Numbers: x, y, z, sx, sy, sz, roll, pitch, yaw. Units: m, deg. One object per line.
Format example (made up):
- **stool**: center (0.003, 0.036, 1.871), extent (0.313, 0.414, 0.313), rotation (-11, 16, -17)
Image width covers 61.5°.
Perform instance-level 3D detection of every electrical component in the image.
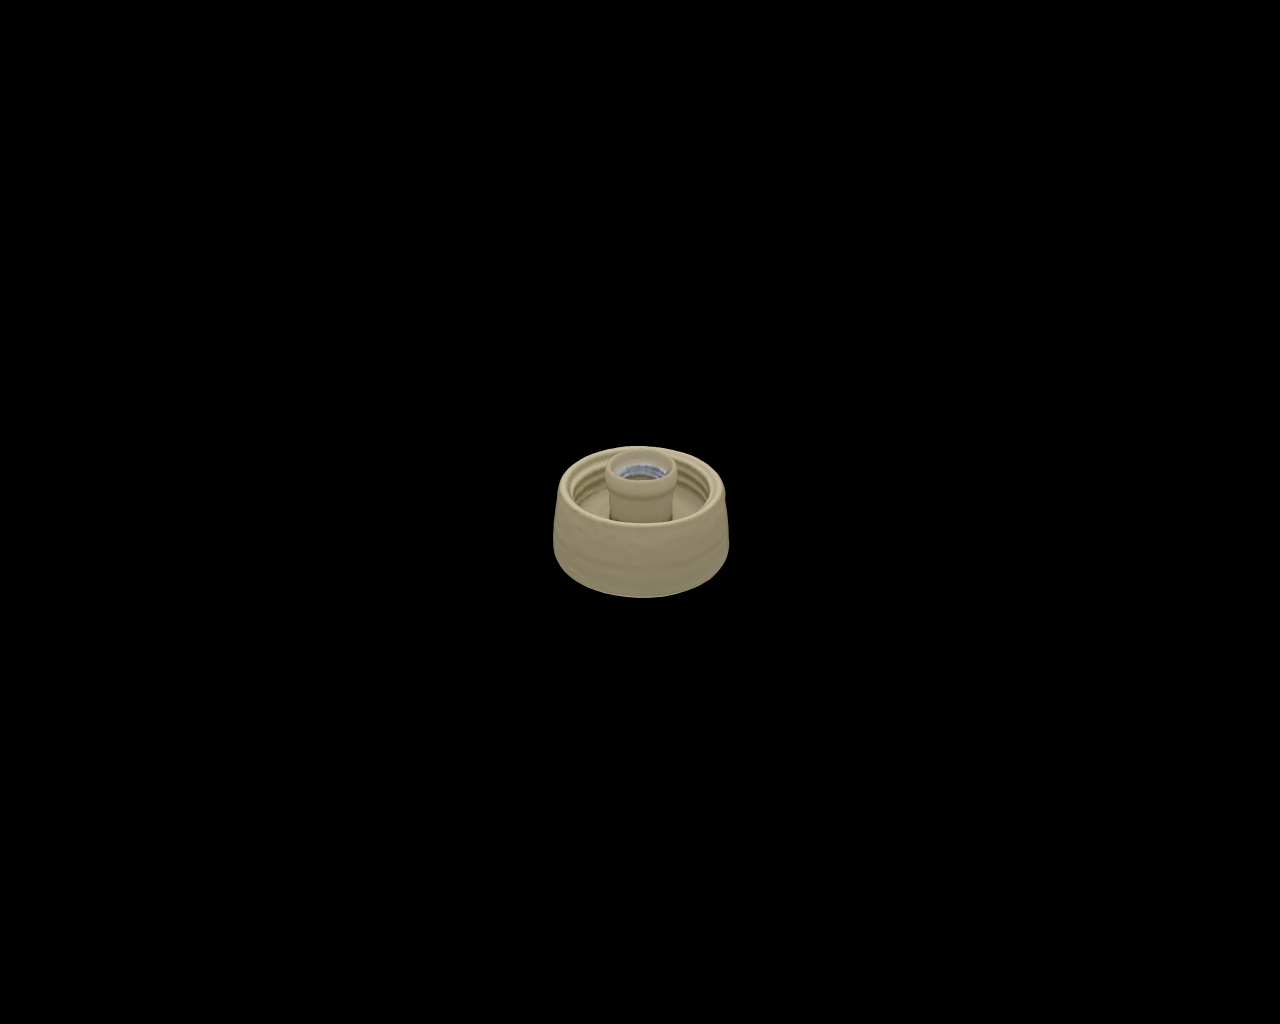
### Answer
- **electrical component**: center (0.001, -0.003, 0.650), extent (0.108, 0.060, 0.108), rotation (0, 31, 0)
